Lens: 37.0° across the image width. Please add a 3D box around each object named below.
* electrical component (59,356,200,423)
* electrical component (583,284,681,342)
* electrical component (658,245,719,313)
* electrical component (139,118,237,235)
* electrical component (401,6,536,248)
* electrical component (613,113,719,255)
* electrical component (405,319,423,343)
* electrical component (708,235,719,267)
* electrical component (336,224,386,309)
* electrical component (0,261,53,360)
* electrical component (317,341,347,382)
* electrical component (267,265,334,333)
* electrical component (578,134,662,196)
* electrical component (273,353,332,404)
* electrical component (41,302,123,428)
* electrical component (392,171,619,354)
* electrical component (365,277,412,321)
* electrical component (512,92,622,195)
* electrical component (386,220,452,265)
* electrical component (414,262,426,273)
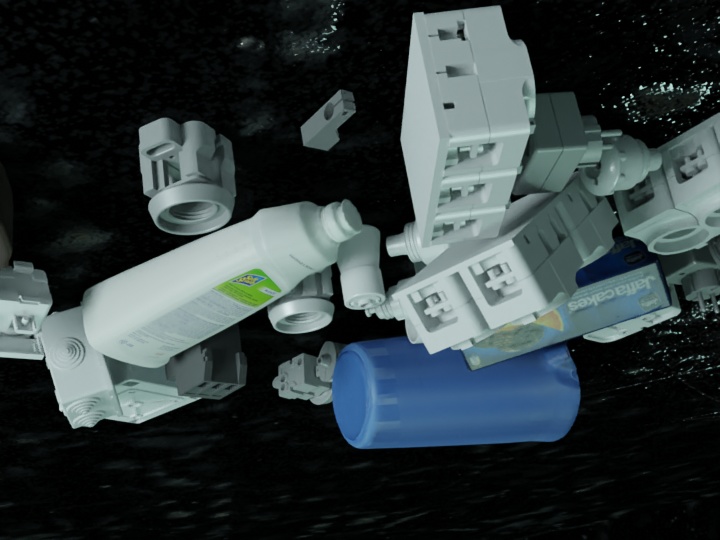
[{"bbox_3d":[-0.229,0.109,1.082,0.109,0.056,0.109,-24,153,30],"label":"electrical component"},{"bbox_3d":[0.266,0.028,1.080,0.054,0.059,0.095,14,148,-43],"label":"electrical component"},{"bbox_3d":[0.325,0.005,1.028,0.066,0.076,0.047,6,153,-32],"label":"electrical component"},{"bbox_3d":[-0.116,-0.060,0.731,0.058,0.057,0.078,-19,155,22],"label":"electrical component"},{"bbox_3d":[0.068,-0.088,0.694,0.062,0.089,0.150,-8,157,-4],"label":"electrical component"},{"bbox_3d":[0.289,-0.071,0.854,0.089,0.061,0.150,11,150,-39],"label":"electrical component"},{"bbox_3d":[0.091,0.050,1.085,0.081,0.043,0.043,-2,156,-16],"label":"electrical component"},{"bbox_3d":[0.358,-0.027,0.965,0.080,0.080,0.051,0,150,-21],"label":"electrical component"},{"bbox_3d":[0.000,0.000,0.905,0.044,0.065,0.044,-8,157,-3],"label":"electrical component"},{"bbox_3d":[-0.311,0.027,0.846,0.121,0.078,0.063,8,130,-35],"label":"electrical component"},{"bbox_3d":[-0.014,0.102,1.165,0.081,0.043,0.043,13,148,-42],"label":"electrical component"},{"bbox_3d":[-0.053,0.020,0.941,0.058,0.057,0.078,2,154,-26],"label":"electrical component"},{"bbox_3d":[0.201,-0.082,0.821,0.062,0.048,0.048,-7,158,-26],"label":"electrical component"},{"bbox_3d":[-0.055,0.122,1.196,0.055,0.048,0.066,21,143,-38],"label":"electrical component"},{"bbox_3d":[-0.254,0.088,0.973,0.048,0.099,0.099,-18,159,-14],"label":"electrical component"},{"bbox_3d":[0.119,-0.007,0.819,0.105,0.060,0.186,-26,-174,35],"label":"electrical component"},{"bbox_3d":[0.043,0.029,1.021,0.078,0.040,0.040,-16,156,16],"label":"electrical component"},{"bbox_3d":[0.149,-0.091,0.773,0.077,0.047,0.065,-5,157,-10],"label":"electrical component"},{"bbox_3d":[0.053,-0.025,0.896,0.062,0.048,0.048,-10,158,18],"label":"electrical component"},{"bbox_3d":[0.105,0.004,0.959,0.096,0.061,0.062,-23,153,30],"label":"electrical component"}]
